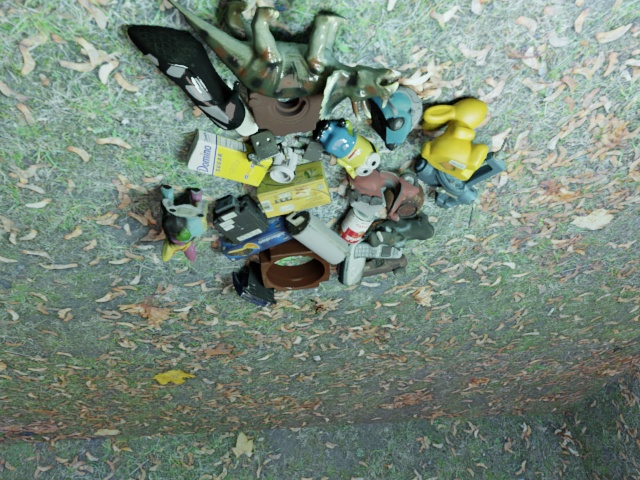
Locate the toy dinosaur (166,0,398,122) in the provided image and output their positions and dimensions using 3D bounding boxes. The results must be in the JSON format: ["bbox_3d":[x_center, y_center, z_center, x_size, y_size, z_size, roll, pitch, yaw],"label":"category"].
[{"bbox_3d":[-0.067,-0.318,0.973,0.405,0.131,0.192,5,112,-6],"label":"toy dinosaur"}]

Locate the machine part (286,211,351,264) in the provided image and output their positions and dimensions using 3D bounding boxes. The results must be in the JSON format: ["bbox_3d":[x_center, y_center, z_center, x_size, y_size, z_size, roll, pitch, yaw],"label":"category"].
[{"bbox_3d":[-0.003,-0.004,1.419,0.079,0.079,0.243,-30,136,26],"label":"machine part"}]

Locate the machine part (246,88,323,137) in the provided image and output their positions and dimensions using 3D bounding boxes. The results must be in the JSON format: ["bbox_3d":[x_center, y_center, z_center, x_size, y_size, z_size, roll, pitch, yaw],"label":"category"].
[{"bbox_3d":[-0.065,-0.290,1.112,0.179,0.056,0.179,-7,145,-5],"label":"machine part"}]

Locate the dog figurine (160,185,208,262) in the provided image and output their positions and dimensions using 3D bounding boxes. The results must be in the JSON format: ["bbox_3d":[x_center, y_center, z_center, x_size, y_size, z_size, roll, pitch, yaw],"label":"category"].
[{"bbox_3d":[-0.343,-0.016,1.335,0.108,0.192,0.219,-2,129,-20],"label":"dog figurine"}]

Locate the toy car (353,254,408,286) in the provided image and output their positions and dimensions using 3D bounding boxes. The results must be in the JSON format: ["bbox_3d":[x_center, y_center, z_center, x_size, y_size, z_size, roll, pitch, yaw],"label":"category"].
[{"bbox_3d":[0.166,0.079,1.639,0.202,0.089,0.053,-11,146,5],"label":"toy car"}]

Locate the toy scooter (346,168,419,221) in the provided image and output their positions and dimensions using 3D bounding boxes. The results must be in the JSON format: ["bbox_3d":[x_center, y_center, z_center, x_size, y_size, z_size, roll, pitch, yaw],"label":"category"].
[{"bbox_3d":[0.149,-0.114,1.305,0.184,0.135,0.075,11,154,-2],"label":"toy scooter"}]

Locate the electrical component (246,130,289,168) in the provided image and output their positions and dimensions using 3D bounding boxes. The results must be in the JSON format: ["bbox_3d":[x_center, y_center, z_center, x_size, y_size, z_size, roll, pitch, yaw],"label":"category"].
[{"bbox_3d":[-0.116,-0.204,1.190,0.102,0.045,0.078,-16,108,-11],"label":"electrical component"}]

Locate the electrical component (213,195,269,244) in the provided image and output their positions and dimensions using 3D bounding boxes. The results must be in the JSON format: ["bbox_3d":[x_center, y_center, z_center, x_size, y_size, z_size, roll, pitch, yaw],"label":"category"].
[{"bbox_3d":[-0.212,-0.058,1.397,0.115,0.058,0.134,-22,142,14],"label":"electrical component"}]

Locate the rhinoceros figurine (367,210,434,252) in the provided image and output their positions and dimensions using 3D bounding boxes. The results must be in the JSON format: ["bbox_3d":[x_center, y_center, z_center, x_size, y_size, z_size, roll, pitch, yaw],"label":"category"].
[{"bbox_3d":[0.222,-0.020,1.497,0.190,0.112,0.073,-9,147,-14],"label":"rhinoceros figurine"}]

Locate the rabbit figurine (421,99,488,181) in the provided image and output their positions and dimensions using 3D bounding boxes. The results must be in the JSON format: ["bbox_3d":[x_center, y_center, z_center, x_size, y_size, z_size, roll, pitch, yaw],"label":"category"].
[{"bbox_3d":[0.304,-0.240,1.198,0.162,0.173,0.122,25,174,14],"label":"rabbit figurine"}]

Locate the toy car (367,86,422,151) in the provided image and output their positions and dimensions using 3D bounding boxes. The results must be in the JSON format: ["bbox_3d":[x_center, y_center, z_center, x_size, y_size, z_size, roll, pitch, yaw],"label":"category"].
[{"bbox_3d":[0.169,-0.271,1.152,0.103,0.109,0.161,-28,153,-3],"label":"toy car"}]

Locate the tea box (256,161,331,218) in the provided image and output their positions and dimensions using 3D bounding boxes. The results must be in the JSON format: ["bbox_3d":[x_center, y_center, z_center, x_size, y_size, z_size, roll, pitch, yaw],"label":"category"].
[{"bbox_3d":[-0.065,-0.124,1.327,0.170,0.068,0.098,-13,145,3],"label":"tea box"}]

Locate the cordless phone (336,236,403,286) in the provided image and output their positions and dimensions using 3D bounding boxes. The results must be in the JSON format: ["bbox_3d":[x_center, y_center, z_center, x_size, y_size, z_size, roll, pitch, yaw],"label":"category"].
[{"bbox_3d":[0.145,0.060,1.566,0.184,0.089,0.146,3,111,-10],"label":"cordless phone"}]

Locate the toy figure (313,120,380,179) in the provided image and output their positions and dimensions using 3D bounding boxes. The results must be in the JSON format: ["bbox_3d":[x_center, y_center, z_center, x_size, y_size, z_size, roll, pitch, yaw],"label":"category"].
[{"bbox_3d":[0.065,-0.216,1.222,0.180,0.089,0.082,30,142,-29],"label":"toy figure"}]

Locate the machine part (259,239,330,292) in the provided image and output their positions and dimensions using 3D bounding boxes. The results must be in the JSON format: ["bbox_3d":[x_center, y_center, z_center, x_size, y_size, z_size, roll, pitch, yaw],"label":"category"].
[{"bbox_3d":[-0.074,0.062,1.567,0.201,0.087,0.201,-6,146,-3],"label":"machine part"}]

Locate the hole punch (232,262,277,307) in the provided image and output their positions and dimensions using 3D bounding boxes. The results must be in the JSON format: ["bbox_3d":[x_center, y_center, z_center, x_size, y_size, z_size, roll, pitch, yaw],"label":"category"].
[{"bbox_3d":[-0.204,0.143,1.631,0.092,0.116,0.142,-23,142,31],"label":"hole punch"}]

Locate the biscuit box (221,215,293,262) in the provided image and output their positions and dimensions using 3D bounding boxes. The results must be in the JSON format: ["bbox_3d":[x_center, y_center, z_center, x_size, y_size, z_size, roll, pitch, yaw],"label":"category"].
[{"bbox_3d":[-0.172,-0.008,1.471,0.203,0.059,0.062,-22,142,17],"label":"biscuit box"}]

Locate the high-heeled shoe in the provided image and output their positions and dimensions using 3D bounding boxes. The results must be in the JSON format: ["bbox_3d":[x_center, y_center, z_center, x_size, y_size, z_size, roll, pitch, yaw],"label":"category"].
[{"bbox_3d":[-0.252,-0.303,1.029,0.249,0.086,0.145,29,151,-7],"label":"high-heeled shoe"}]

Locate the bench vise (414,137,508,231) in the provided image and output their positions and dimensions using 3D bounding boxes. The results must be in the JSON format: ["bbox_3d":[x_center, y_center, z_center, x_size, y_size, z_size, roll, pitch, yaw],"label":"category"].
[{"bbox_3d":[0.361,-0.154,1.318,0.223,0.129,0.241,37,146,-22],"label":"bench vise"}]

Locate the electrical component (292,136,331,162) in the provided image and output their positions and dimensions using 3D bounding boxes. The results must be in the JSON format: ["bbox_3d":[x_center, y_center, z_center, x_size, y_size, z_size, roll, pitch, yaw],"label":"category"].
[{"bbox_3d":[-0.014,-0.214,1.255,0.094,0.021,0.063,8,140,-21],"label":"electrical component"}]
